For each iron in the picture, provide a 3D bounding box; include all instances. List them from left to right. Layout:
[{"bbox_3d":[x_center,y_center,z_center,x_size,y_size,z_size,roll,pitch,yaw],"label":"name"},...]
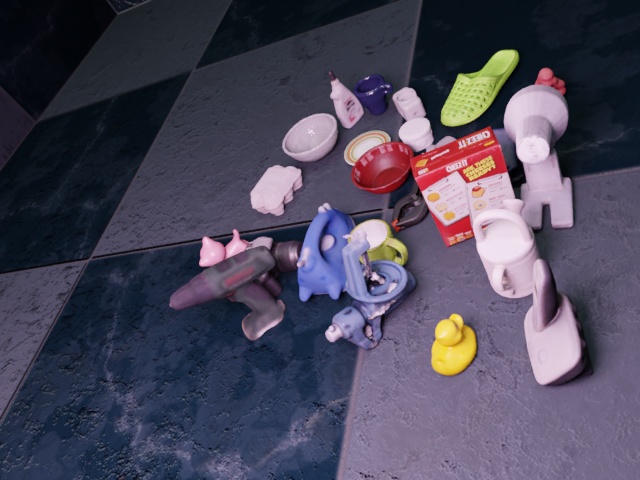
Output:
[{"bbox_3d":[0.012,0.005,1.270,0.118,0.142,0.258,-7,48,28],"label":"iron"}]

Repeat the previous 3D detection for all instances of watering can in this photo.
[{"bbox_3d":[0.332,0.004,1.023,0.100,0.195,0.173,-17,44,19],"label":"watering can"}]

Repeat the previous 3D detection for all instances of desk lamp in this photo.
[{"bbox_3d":[0.425,-0.161,1.104,0.117,0.214,0.203,-8,48,27],"label":"desk lamp"}]

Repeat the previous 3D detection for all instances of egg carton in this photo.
[{"bbox_3d":[-0.117,-0.136,1.540,0.107,0.070,0.150,9,57,38],"label":"egg carton"}]

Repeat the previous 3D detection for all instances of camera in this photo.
[{"bbox_3d":[-0.105,0.050,1.334,0.136,0.101,0.143,-10,47,25],"label":"camera"}]

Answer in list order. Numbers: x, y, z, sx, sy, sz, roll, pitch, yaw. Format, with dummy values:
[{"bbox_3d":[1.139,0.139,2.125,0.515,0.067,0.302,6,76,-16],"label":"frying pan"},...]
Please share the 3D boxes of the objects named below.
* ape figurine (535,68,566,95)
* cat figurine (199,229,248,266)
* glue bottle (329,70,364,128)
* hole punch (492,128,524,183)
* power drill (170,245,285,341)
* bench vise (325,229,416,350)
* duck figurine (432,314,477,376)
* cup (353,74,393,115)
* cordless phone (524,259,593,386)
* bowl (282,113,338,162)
[{"bbox_3d":[0.520,-0.351,1.313,0.077,0.092,0.076,-19,44,17],"label":"ape figurine"},{"bbox_3d":[-0.243,0.027,1.431,0.128,0.118,0.067,-41,42,-7],"label":"cat figurine"},{"bbox_3d":[0.062,-0.398,1.591,0.037,0.174,0.078,19,64,42],"label":"glue bottle"},{"bbox_3d":[0.378,-0.178,1.243,0.108,0.091,0.101,-10,47,26],"label":"hole punch"},{"bbox_3d":[-0.175,0.122,1.230,0.229,0.209,0.075,-38,41,-4],"label":"power drill"},{"bbox_3d":[0.086,0.096,1.076,0.121,0.220,0.208,7,56,37],"label":"bench vise"},{"bbox_3d":[0.227,0.180,1.008,0.077,0.086,0.105,14,61,41],"label":"duck figurine"},{"bbox_3d":[0.161,-0.396,1.585,0.117,0.095,0.092,7,56,37],"label":"cup"},{"bbox_3d":[0.359,0.129,0.896,0.094,0.186,0.147,-17,44,19],"label":"cordless phone"},{"bbox_3d":[-0.016,-0.273,1.598,0.167,0.075,0.167,-18,44,18],"label":"bowl"}]
